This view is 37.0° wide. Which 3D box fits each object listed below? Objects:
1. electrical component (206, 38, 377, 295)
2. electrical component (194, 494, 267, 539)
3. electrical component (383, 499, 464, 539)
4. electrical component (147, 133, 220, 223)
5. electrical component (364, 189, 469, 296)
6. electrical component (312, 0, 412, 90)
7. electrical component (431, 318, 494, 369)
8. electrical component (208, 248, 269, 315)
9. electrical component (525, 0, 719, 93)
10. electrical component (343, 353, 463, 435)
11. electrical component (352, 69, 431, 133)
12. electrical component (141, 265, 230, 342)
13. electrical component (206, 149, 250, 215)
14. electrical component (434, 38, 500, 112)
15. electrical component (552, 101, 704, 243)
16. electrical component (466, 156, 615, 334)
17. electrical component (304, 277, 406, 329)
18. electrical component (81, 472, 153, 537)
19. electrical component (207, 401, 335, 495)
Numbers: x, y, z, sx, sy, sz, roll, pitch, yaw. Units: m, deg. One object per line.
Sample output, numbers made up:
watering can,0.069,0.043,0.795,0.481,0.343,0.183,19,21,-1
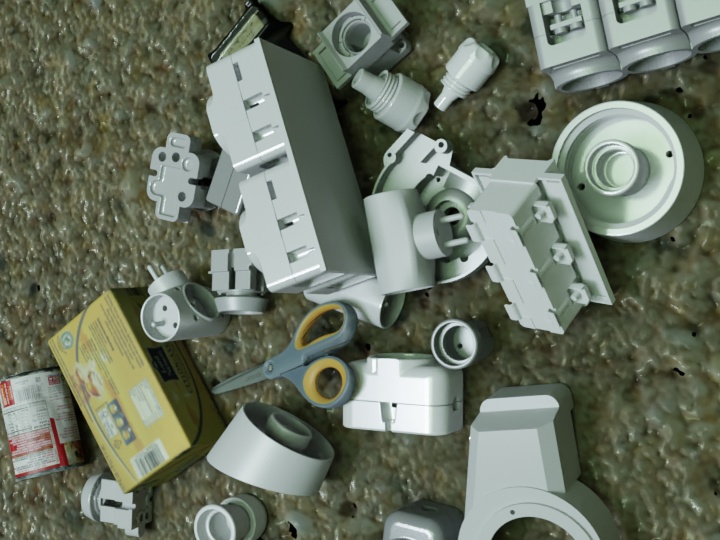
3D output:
electrical component,-0.054,-0.076,0.855,0.060,0.105,0.186,-21,79,23
electrical component,-0.116,0.228,0.969,0.045,0.055,0.045,1,91,28
electrical component,0.048,0.243,0.880,0.054,0.059,0.095,8,95,28
electrical component,-0.154,-0.083,0.982,0.058,0.057,0.078,14,97,27
electrical component,0.046,-0.025,0.830,0.079,0.043,0.077,-12,85,27
electrical component,0.006,-0.190,0.892,0.081,0.064,0.042,-40,72,23
electrical component,0.084,0.058,0.865,0.040,0.046,0.040,1,91,28
electrical component,-0.106,0.011,0.966,0.066,0.048,0.055,-3,82,28
electrical component,0.208,-0.179,0.770,0.150,0.089,0.061,-13,85,27
electrical component,0.035,0.100,0.887,0.095,0.054,0.059,1,91,28
electrical component,0.023,-0.143,0.882,0.062,0.043,0.043,27,109,-21
electrical component,-0.167,0.026,0.980,0.044,0.077,0.079,-42,73,23
electrical component,-0.082,-0.085,0.950,0.076,0.047,0.083,26,103,25
electrical component,0.083,-0.155,0.869,0.035,0.035,0.061,47,113,19
electrical component,0.194,-0.074,0.796,0.108,0.060,0.108,1,91,28
electrical component,0.129,-0.016,0.789,0.079,0.063,0.121,10,140,44
electrical component,0.000,0.000,0.910,0.077,0.043,0.079,20,99,26
electrical component,-0.234,0.221,1.038,0.055,0.048,0.066,3,92,20
electrical component,-0.074,0.158,0.923,0.099,0.099,0.064,33,99,23
